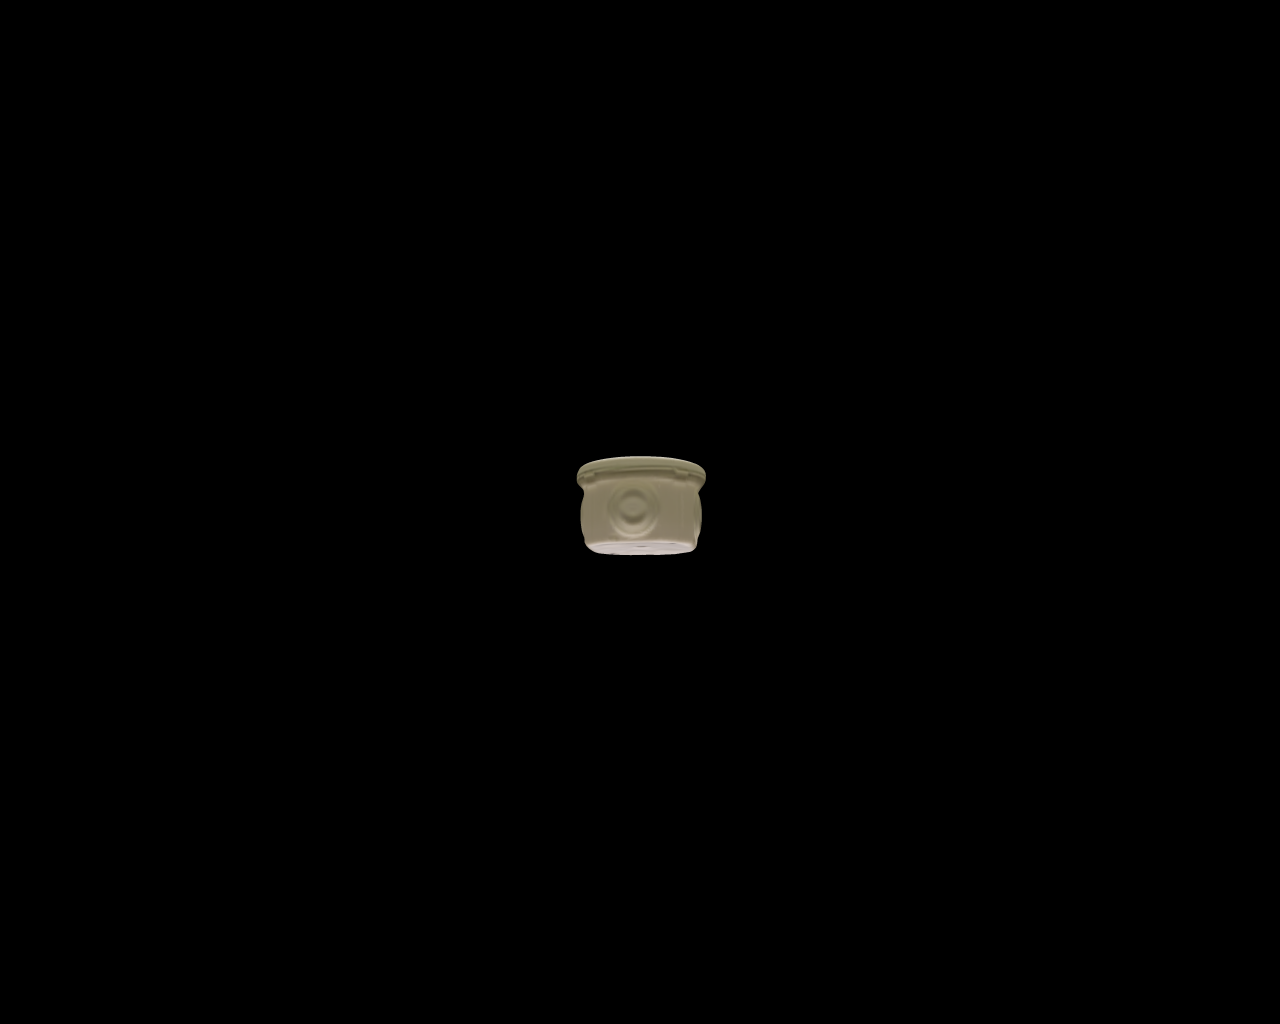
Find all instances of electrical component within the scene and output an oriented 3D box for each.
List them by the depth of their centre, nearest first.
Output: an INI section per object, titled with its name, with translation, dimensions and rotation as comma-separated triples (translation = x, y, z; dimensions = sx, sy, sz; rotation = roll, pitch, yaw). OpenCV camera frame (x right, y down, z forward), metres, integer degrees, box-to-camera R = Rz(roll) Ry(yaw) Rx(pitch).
[electrical component]
translation = 0.001, -0.003, 0.650
dimensions = 0.080, 0.051, 0.080
rotation = 0, -9, 0
